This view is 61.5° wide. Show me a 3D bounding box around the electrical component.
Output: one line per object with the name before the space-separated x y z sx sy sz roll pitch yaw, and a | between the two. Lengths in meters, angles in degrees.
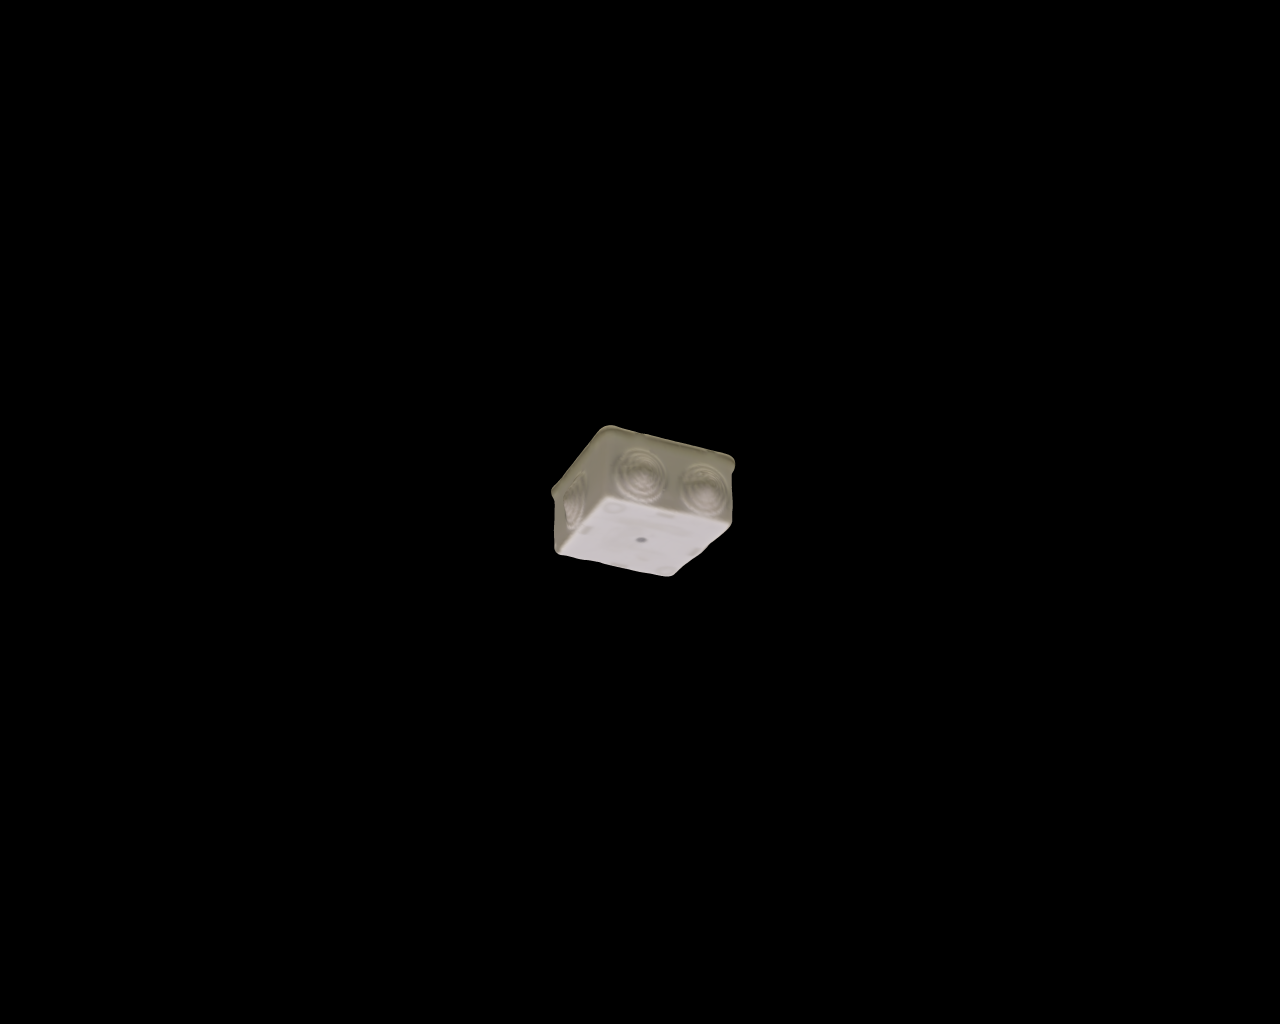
electrical component | 0.001 -0.003 0.650 0.100 0.048 0.099 13 -32 -22
